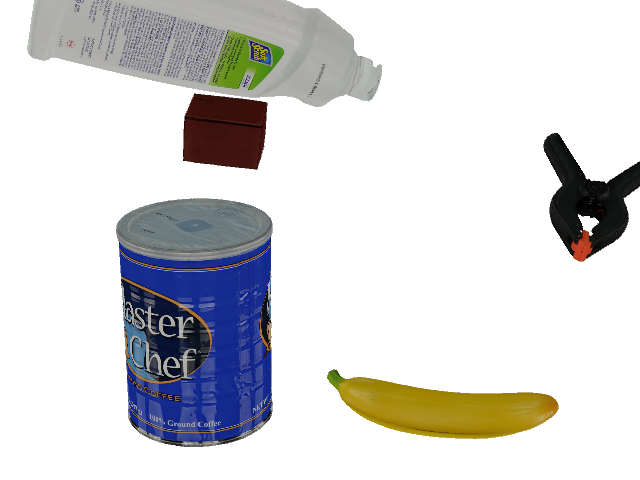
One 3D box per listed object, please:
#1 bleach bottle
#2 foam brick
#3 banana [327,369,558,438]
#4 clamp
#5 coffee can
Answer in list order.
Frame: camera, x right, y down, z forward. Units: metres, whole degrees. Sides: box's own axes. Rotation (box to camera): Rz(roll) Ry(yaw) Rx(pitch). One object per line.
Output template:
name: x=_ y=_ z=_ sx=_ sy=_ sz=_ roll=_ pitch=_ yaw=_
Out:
bleach bottle: x=-0.079 y=-0.146 z=0.781 sx=0.250 sy=0.068 sz=0.103 roll=16 pitch=-35 yaw=-12
foam brick: x=-0.094 y=-0.109 z=1.066 sx=0.078 sy=0.051 sz=0.053 roll=7 pitch=34 yaw=2
banana: x=0.101 y=0.135 z=0.885 sx=0.198 sy=0.037 sz=0.069 roll=9 pitch=30 yaw=3
clamp: x=0.273 y=-0.050 z=1.109 sx=0.120 sy=0.039 sz=0.171 roll=17 pitch=45 yaw=20
coffee can: x=-0.084 y=0.053 z=0.726 sx=0.103 sy=0.140 sz=0.103 roll=1 pitch=21 yaw=0
